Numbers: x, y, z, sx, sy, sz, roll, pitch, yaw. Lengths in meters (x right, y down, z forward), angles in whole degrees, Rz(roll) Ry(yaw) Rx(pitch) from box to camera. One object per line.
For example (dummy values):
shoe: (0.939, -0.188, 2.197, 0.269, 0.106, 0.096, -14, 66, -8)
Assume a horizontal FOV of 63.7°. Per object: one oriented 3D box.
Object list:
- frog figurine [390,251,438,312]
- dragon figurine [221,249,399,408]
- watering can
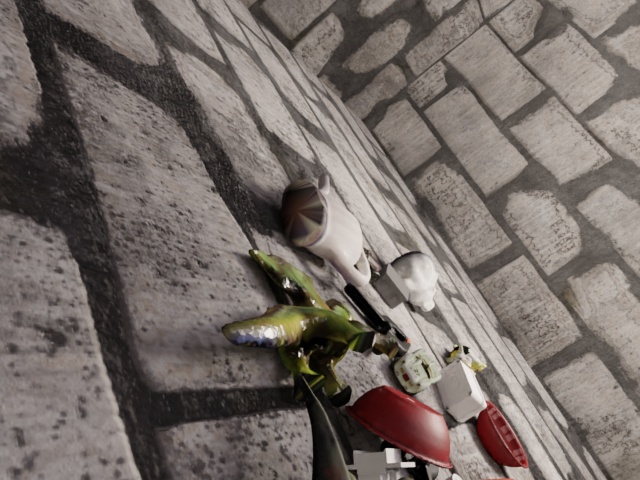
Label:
frog figurine: (0.267, 0.116, 1.423, 0.138, 0.120, 0.162, -2, 59, -30)
dragon figurine: (-0.036, 0.100, 0.735, 0.247, 0.122, 0.405, 44, 5, 41)
watering can: (0.003, -0.054, 1.075, 0.221, 0.103, 0.355, 33, 26, -46)
